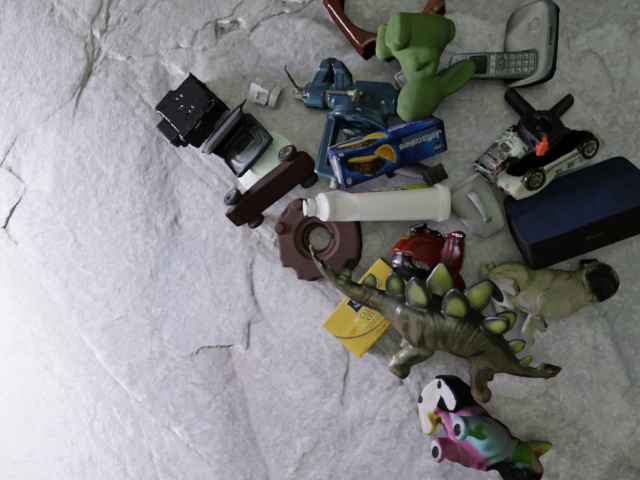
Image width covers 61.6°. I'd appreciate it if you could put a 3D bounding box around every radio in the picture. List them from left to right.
[{"bbox_3d":[0.443,-0.049,0.921,0.230,0.073,0.131,-20,41,8],"label":"radio"}]

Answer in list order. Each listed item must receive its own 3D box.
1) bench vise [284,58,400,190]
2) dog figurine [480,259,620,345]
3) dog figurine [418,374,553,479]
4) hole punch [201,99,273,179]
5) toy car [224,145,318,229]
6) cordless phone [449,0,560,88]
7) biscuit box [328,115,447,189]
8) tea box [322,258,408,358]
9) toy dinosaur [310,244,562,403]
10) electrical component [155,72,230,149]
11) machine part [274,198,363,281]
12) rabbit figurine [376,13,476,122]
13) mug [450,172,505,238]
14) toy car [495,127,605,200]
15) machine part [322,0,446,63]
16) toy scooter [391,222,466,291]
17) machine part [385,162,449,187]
[{"bbox_3d":[0.034,-0.215,1.007,0.224,0.129,0.240,13,86,12],"label":"bench vise"},{"bbox_3d":[0.407,0.070,0.957,0.190,0.121,0.172,-32,74,-13],"label":"dog figurine"},{"bbox_3d":[0.299,0.345,0.957,0.219,0.192,0.108,21,118,-18],"label":"dog figurine"},{"bbox_3d":[-0.161,-0.195,1.052,0.092,0.116,0.142,36,102,-23],"label":"hole punch"},{"bbox_3d":[-0.098,-0.102,1.047,0.202,0.089,0.053,-37,39,10],"label":"toy car"},{"bbox_3d":[0.331,-0.350,0.975,0.184,0.088,0.146,3,90,14],"label":"cordless phone"},{"bbox_3d":[0.120,-0.158,0.941,0.203,0.059,0.062,-22,121,-8],"label":"biscuit box"},{"bbox_3d":[0.096,0.126,1.013,0.098,0.068,0.169,39,97,8],"label":"tea box"},{"bbox_3d":[0.189,0.138,0.904,0.472,0.105,0.198,18,119,0],"label":"toy dinosaur"},{"bbox_3d":[-0.263,-0.251,1.076,0.134,0.058,0.115,-48,63,5],"label":"electrical component"},{"bbox_3d":[-0.002,-0.003,1.040,0.179,0.056,0.179,0,90,9],"label":"machine part"},{"bbox_3d":[0.175,-0.289,0.928,0.159,0.121,0.170,-4,98,-18],"label":"rabbit figurine"},{"bbox_3d":[0.288,-0.057,0.968,0.081,0.109,0.107,-37,96,3],"label":"mug"},{"bbox_3d":[0.402,-0.137,0.943,0.202,0.074,0.056,-29,124,-8],"label":"toy car"},{"bbox_3d":[0.123,-0.456,1.011,0.201,0.087,0.201,-36,84,6],"label":"machine part"},{"bbox_3d":[0.210,0.025,0.973,0.183,0.075,0.135,32,74,-30],"label":"toy scooter"},{"bbox_3d":[0.166,-0.132,0.974,0.084,0.139,0.039,-26,122,-26],"label":"machine part"}]
